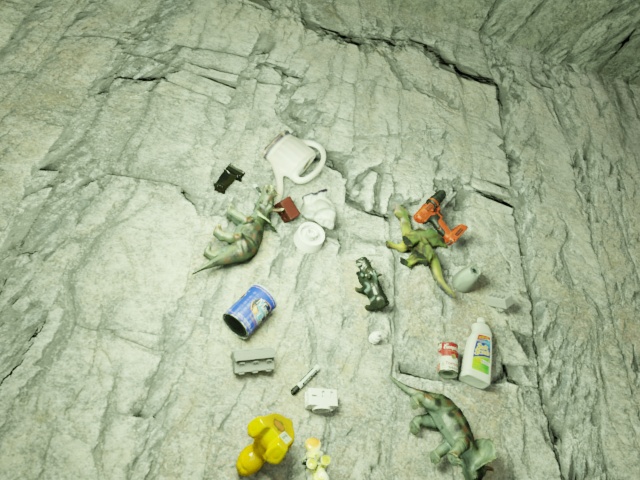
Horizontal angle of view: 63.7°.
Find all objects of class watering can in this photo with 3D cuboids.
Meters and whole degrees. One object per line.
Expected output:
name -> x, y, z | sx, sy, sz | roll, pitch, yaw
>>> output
watering can -> -0.129, -0.289, 1.980 | 0.225, 0.102, 0.353 | 38, 62, 10

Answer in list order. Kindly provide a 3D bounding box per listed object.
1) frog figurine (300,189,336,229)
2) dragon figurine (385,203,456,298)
frog figurine -> 0.006, -0.094, 1.875 | 0.137, 0.120, 0.162 | -1, 54, -48
dragon figurine -> 0.408, 0.026, 1.954 | 0.246, 0.119, 0.414 | -29, 71, -42
